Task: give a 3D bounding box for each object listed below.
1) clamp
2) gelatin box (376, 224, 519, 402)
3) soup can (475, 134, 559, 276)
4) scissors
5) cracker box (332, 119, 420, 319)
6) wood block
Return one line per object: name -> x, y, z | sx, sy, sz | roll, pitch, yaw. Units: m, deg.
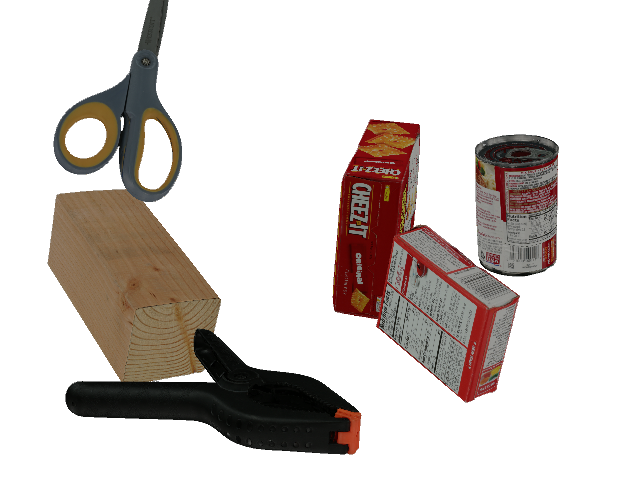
clamp -> -0.060, 0.113, 0.802 | 0.210, 0.036, 0.164 | 9, 18, 23
gelatin box -> 0.076, 0.044, 0.656 | 0.030, 0.073, 0.089 | -17, 40, -32
soup can -> 0.165, -0.029, 0.891 | 0.068, 0.102, 0.068 | -5, 25, 2
scissors -> -0.144, -0.119, 0.759 | 0.096, 0.202, 0.016 | -1, -25, -20
cracker box -> 0.066, -0.030, 1.218 | 0.072, 0.164, 0.213 | 7, 23, 9
wood block -> -0.191, 0.039, 1.063 | 0.090, 0.091, 0.206 | -6, 35, -34
